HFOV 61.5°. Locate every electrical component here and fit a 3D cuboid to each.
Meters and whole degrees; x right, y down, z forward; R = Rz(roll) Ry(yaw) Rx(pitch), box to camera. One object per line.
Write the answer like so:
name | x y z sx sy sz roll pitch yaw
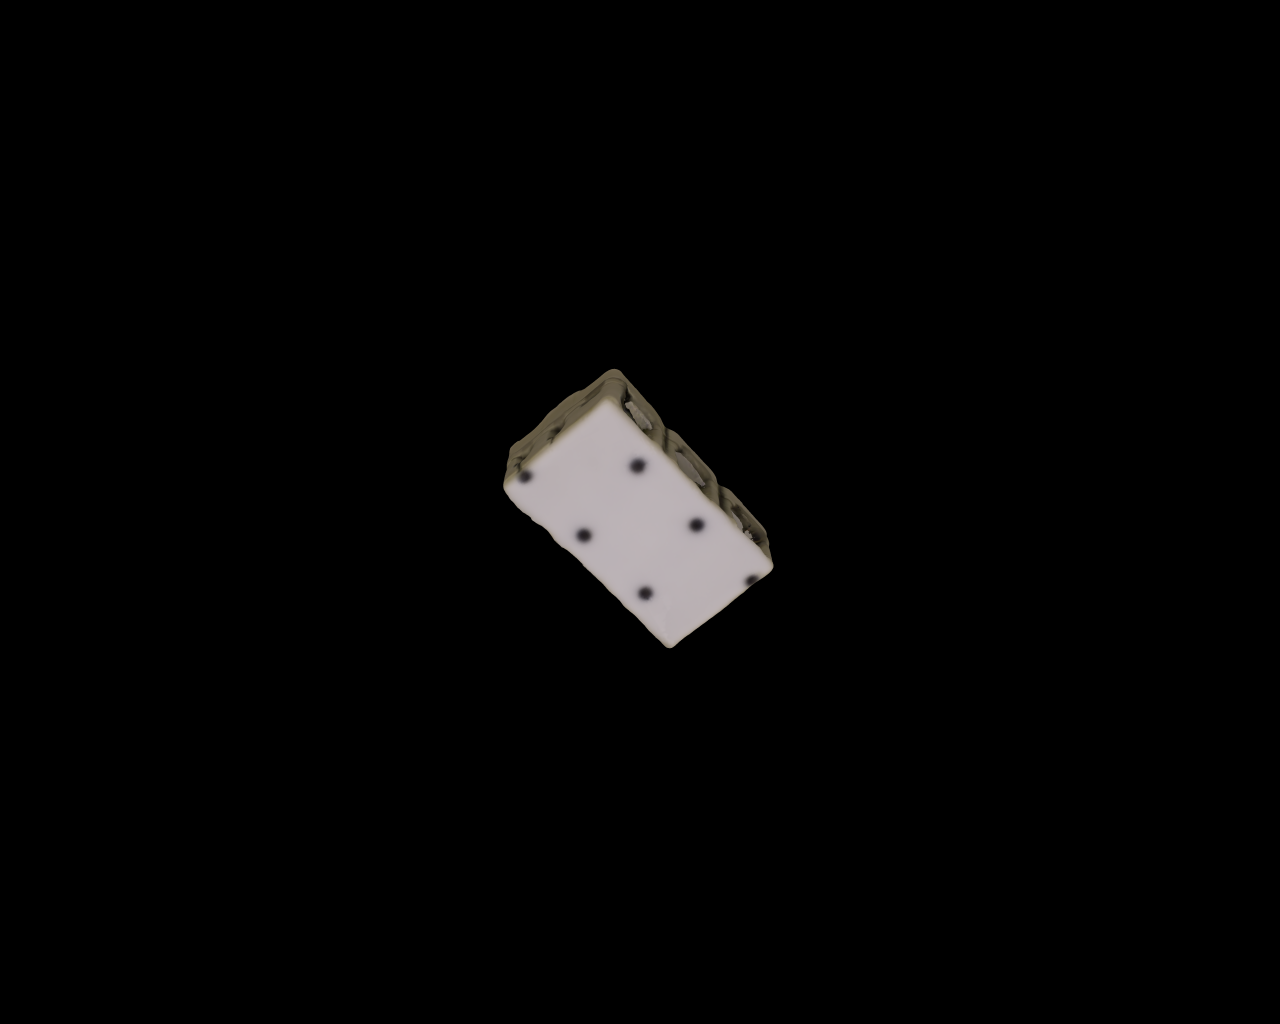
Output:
electrical component | 0.001 -0.003 0.650 0.089 0.150 0.062 -38 20 16
